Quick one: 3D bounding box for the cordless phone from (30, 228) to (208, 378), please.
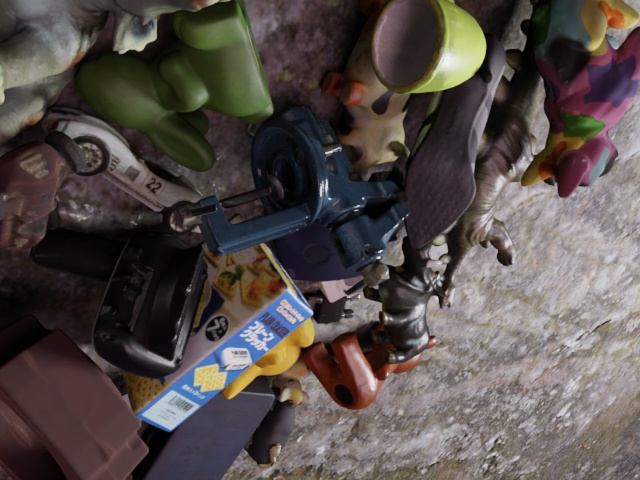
[{"bbox_3d":[-0.218,0.052,0.551,0.184,0.146,0.088,13,148,-4],"label":"cordless phone"}]

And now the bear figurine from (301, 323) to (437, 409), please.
[{"bbox_3d":[0.089,0.180,0.870,0.196,0.120,0.132,-32,91,-40],"label":"bear figurine"}]

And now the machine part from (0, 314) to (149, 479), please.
[{"bbox_3d":[-0.294,0.189,0.576,0.201,0.201,0.087,-33,-174,42],"label":"machine part"}]

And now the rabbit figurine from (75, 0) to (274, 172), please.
[{"bbox_3d":[-0.141,-0.154,0.524,0.170,0.121,0.158,-14,136,2],"label":"rabbit figurine"}]

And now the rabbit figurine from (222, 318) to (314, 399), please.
[{"bbox_3d":[-0.079,0.145,0.741,0.162,0.122,0.173,-39,151,-10],"label":"rabbit figurine"}]

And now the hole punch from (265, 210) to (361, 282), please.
[{"bbox_3d":[-0.001,-0.002,0.701,0.116,0.092,0.142,-20,132,-11],"label":"hole punch"}]

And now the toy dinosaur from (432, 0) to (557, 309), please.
[{"bbox_3d":[0.239,-0.120,0.745,0.198,0.105,0.470,11,104,-29],"label":"toy dinosaur"}]

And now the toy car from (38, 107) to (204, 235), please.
[{"bbox_3d":[-0.191,-0.069,0.553,0.056,0.074,0.201,-51,131,0],"label":"toy car"}]

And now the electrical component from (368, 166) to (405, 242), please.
[{"bbox_3d":[0.092,-0.053,0.696,0.048,0.075,0.119,-8,152,-25],"label":"electrical component"}]

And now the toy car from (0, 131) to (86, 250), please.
[{"bbox_3d":[-0.267,-0.026,0.483,0.053,0.202,0.089,47,52,-7],"label":"toy car"}]

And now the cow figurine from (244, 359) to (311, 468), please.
[{"bbox_3d":[-0.067,0.269,0.839,0.068,0.098,0.167,18,111,-30],"label":"cow figurine"}]

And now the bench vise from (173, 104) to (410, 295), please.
[{"bbox_3d":[-0.029,-0.032,0.560,0.240,0.129,0.223,-19,88,-35],"label":"bench vise"}]

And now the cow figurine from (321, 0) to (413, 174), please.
[{"bbox_3d":[0.073,-0.170,0.632,0.127,0.086,0.194,13,109,-33],"label":"cow figurine"}]

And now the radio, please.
[{"bbox_3d":[-0.181,0.286,0.805,0.131,0.073,0.229,22,106,-37],"label":"radio"}]

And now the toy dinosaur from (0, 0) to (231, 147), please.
[{"bbox_3d":[-0.236,-0.152,0.421,0.131,0.405,0.192,60,39,-17],"label":"toy dinosaur"}]

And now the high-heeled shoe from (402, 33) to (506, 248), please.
[{"bbox_3d":[0.151,-0.121,0.646,0.086,0.145,0.248,20,118,-4],"label":"high-heeled shoe"}]

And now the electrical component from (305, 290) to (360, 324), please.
[{"bbox_3d":[0.016,0.100,0.821,0.094,0.021,0.063,0,122,-30],"label":"electrical component"}]

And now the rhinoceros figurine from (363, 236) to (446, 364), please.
[{"bbox_3d":[0.124,0.086,0.750,0.112,0.073,0.190,-10,118,-13],"label":"rhinoceros figurine"}]

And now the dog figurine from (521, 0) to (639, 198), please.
[{"bbox_3d":[0.303,-0.166,0.652,0.191,0.109,0.219,20,97,-26],"label":"dog figurine"}]
